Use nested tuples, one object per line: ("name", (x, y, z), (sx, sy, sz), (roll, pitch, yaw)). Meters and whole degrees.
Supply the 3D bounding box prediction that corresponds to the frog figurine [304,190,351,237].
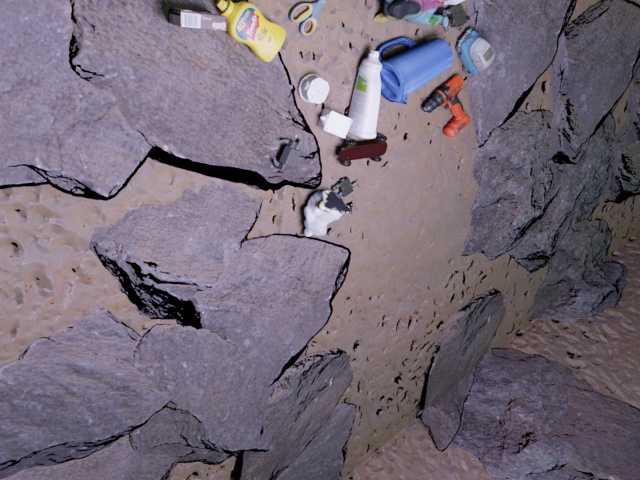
("frog figurine", (0.005, -0.084, 1.662), (0.138, 0.124, 0.156), (-13, 158, -40))
